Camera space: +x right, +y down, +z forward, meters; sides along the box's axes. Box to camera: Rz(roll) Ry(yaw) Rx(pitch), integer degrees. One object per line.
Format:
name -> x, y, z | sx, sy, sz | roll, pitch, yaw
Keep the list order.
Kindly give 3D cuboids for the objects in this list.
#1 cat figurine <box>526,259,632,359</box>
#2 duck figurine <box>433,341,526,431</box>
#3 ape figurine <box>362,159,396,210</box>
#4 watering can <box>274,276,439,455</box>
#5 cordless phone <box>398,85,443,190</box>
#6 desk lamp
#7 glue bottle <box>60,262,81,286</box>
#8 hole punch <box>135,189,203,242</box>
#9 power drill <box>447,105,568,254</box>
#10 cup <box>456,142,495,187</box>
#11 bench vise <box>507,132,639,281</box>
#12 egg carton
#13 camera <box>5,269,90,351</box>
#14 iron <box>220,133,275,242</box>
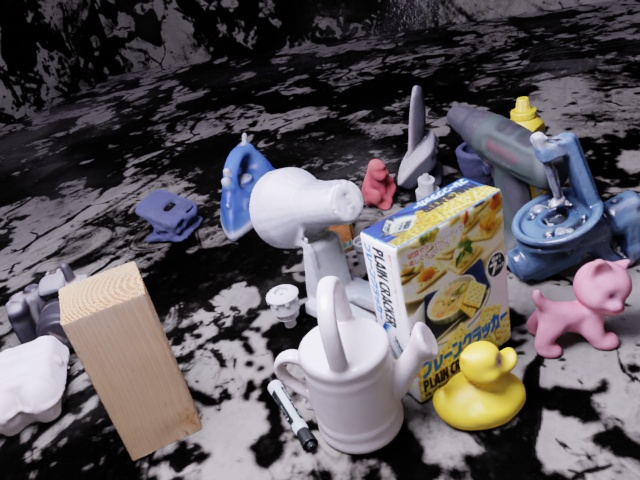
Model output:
cat figurine -> 0.312, 0.069, 0.679 | 0.127, 0.118, 0.067 | -11, 28, 5
duck figurine -> 0.171, 0.151, 0.624 | 0.104, 0.086, 0.077 | -17, 29, -6
ape figurine -> 0.114, -0.113, 1.122 | 0.078, 0.092, 0.075 | -29, 32, -26
watering can -> 0.036, 0.124, 0.618 | 0.173, 0.194, 0.100 | -17, 29, -6
cordless phone -> 0.194, -0.207, 1.159 | 0.094, 0.185, 0.147 | -7, 29, 13
desk lamp -> 0.008, 0.003, 0.828 | 0.118, 0.214, 0.202 | -33, 34, -32
glue bottle -> -0.337, 0.105, 0.834 | 0.037, 0.173, 0.078 | -9, 29, 8
hole punch -> -0.314, -0.055, 1.200 | 0.101, 0.091, 0.109 | -2, 30, 20
power drill -> 0.282, -0.093, 0.889 | 0.076, 0.209, 0.228 | -24, 30, -19
cup -> 0.304, -0.127, 1.062 | 0.091, 0.095, 0.117 | -10, 29, 7
bench vise -> 0.353, -0.060, 0.787 | 0.208, 0.220, 0.121 | -21, 29, -14
egg carton -> -0.408, 0.200, 0.803 | 0.107, 0.069, 0.150 | -20, 29, -12
camera -> -0.435, 0.119, 0.928 | 0.143, 0.101, 0.136 | -18, 29, -8
iron -> -0.167, -0.121, 1.203 | 0.118, 0.142, 0.258 | -7, 29, 12
